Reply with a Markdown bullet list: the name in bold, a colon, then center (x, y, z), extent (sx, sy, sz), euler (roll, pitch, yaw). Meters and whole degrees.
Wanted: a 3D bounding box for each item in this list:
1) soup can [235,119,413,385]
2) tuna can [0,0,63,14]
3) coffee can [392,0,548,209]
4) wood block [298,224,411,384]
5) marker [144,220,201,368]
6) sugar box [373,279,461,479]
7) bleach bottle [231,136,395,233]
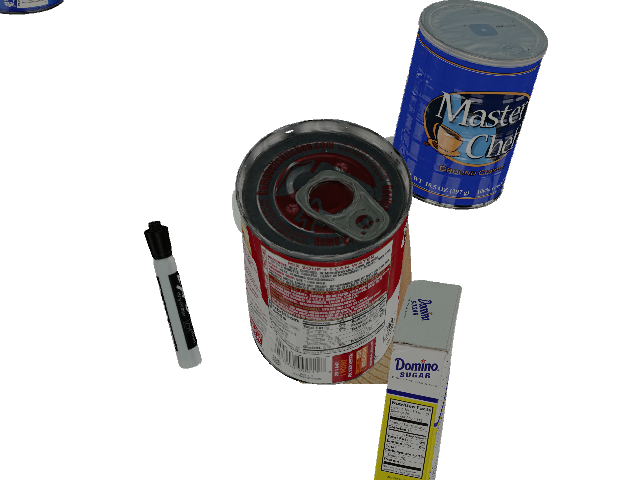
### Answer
- **soup can**: center (0.001, 0.009, 0.446), extent (0.068, 0.068, 0.102), euler (0, -36, 0)
- **tuna can**: center (-0.245, -0.213, 0.853), extent (0.086, 0.034, 0.086), euler (5, 35, -4)
- **coffee can**: center (0.118, -0.112, 0.877), extent (0.102, 0.140, 0.103), euler (7, 37, -5)
- **wood block**: center (0.036, 0.053, 1.042), extent (0.091, 0.090, 0.206), euler (-1, 21, 10)
- **marker**: center (-0.117, 0.043, 0.841), extent (0.020, 0.121, 0.020), euler (-11, 16, 3)
- **sugar box**: center (0.069, 0.126, 0.793), extent (0.048, 0.176, 0.093), euler (7, 28, 10)
- **bleach bottle**: center (0.024, -0.067, 1.264), extent (0.250, 0.068, 0.103), euler (-29, 44, -29)
